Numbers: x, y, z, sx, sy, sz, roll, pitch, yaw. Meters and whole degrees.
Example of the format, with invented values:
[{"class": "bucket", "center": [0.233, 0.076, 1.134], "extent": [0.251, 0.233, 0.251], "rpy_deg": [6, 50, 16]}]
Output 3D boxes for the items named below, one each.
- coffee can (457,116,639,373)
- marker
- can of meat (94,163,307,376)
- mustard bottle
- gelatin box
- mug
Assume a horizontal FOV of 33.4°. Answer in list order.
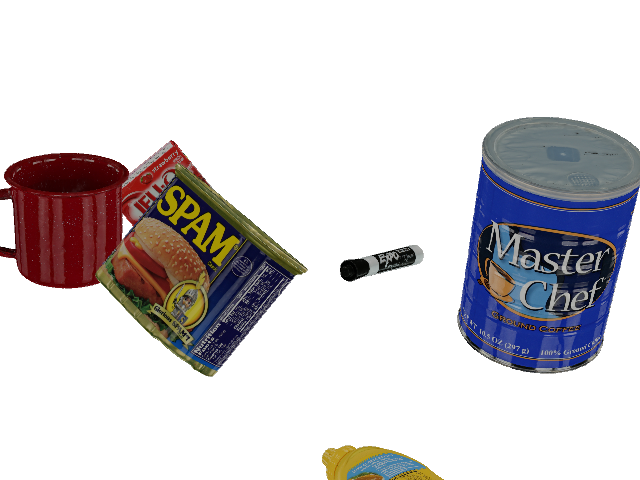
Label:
[{"class": "coffee can", "center": [0.151, 0.002, 0.713], "extent": [0.103, 0.140, 0.103], "rpy_deg": [2, 32, -2]}, {"class": "marker", "center": [0.055, 0.020, 0.956], "extent": [0.020, 0.020, 0.120], "rpy_deg": [0, 6, 35]}, {"class": "can of meat", "center": [-0.072, 0.017, 0.624], "extent": [0.102, 0.084, 0.057], "rpy_deg": [39, 1, 37]}, {"class": "mustard bottle", "center": [0.068, 0.234, 0.968], "extent": [0.096, 0.058, 0.192], "rpy_deg": [-17, 25, -36]}, {"class": "gelatin box", "center": [-0.163, -0.047, 1.105], "extent": [0.089, 0.073, 0.030], "rpy_deg": [-39, 25, -2]}, {"class": "mug", "center": [-0.207, -0.014, 0.824], "extent": [0.117, 0.081, 0.093], "rpy_deg": [-4, 25, -19]}]
